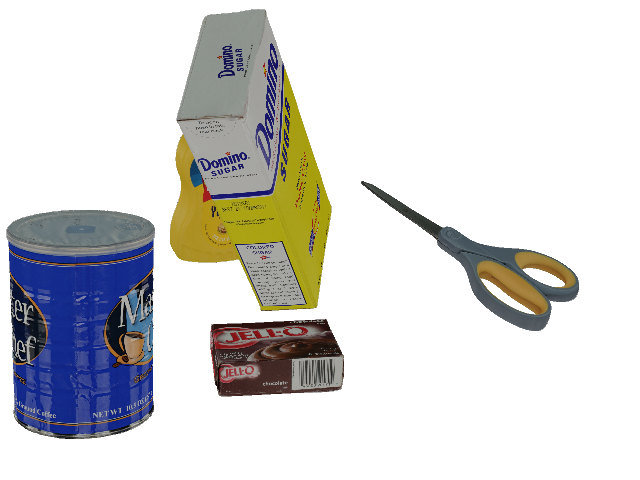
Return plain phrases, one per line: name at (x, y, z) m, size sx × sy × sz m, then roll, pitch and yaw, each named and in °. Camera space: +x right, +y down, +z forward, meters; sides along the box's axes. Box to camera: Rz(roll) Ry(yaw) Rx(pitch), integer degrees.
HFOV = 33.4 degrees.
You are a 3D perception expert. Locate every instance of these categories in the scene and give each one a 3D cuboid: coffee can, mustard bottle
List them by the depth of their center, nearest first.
coffee can at (-0.171, 0.057, 0.771) m, size 0.103 × 0.140 × 0.103 m, roll 2°, pitch 15°, yaw -1°
mustard bottle at (-0.101, -0.072, 1.095) m, size 0.096 × 0.192 × 0.058 m, roll -5°, pitch 30°, yaw -22°

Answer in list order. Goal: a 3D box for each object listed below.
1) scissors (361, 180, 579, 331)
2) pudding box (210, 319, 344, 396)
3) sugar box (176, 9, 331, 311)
scissors at (0.122, 0.001, 0.837) m, size 0.096 × 0.016 × 0.202 m, roll -10°, pitch 40°, yaw -30°
pudding box at (-0.041, 0.104, 0.965) m, size 0.113 × 0.039 × 0.090 m, roll 0°, pitch 18°, yaw -10°
sugar box at (-0.035, -0.045, 0.662) m, size 0.048 × 0.093 × 0.176 m, roll -2°, pitch -40°, yaw 12°
